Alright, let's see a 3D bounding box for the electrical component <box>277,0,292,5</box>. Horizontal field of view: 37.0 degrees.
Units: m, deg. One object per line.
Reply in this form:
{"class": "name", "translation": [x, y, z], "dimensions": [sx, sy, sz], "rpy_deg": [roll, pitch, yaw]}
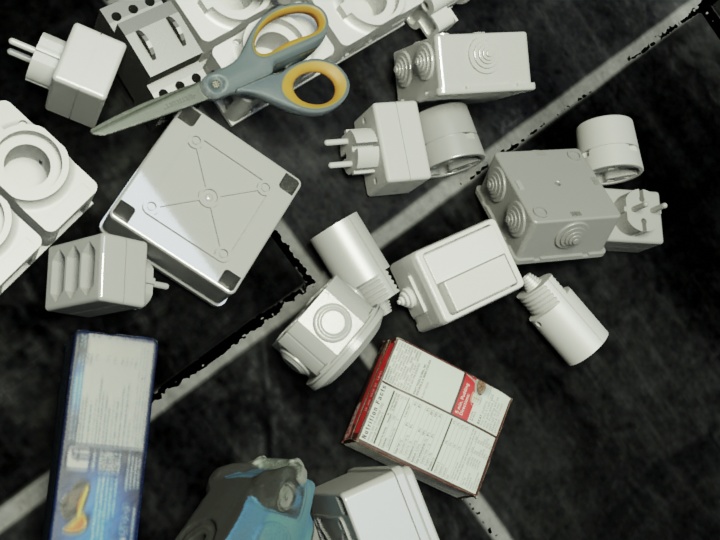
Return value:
{"class": "electrical component", "translation": [-0.061, -0.240, 0.793], "dimensions": [0.048, 0.055, 0.066], "rpy_deg": [-16, 68, -23]}

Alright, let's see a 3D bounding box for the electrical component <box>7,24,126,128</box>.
{"class": "electrical component", "translation": [-0.218, -0.147, 0.780], "dimensions": [0.077, 0.066, 0.047], "rpy_deg": [22, 72, -16]}

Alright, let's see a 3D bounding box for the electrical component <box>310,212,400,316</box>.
{"class": "electrical component", "translation": [0.000, 0.000, 0.844], "dimensions": [0.043, 0.043, 0.081], "rpy_deg": [-32, 91, -24]}

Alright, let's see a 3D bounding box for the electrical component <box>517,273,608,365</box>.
{"class": "electrical component", "translation": [0.165, 0.035, 0.898], "dimensions": [0.043, 0.043, 0.081], "rpy_deg": [-44, 95, -23]}

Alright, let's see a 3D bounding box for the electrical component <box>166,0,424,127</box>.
{"class": "electrical component", "translation": [-0.052, -0.211, 0.861], "dimensions": [0.186, 0.060, 0.105], "rpy_deg": [-35, 92, -24]}

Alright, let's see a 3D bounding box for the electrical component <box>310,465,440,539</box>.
{"class": "electrical component", "translation": [0.013, 0.199, 0.770], "dimensions": [0.056, 0.109, 0.108], "rpy_deg": [-20, 86, -21]}

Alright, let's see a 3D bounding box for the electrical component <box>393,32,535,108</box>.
{"class": "electrical component", "translation": [0.083, -0.164, 0.882], "dimensions": [0.100, 0.100, 0.048], "rpy_deg": [-7, 94, -22]}

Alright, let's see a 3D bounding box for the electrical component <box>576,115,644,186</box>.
{"class": "electrical component", "translation": [0.218, -0.105, 0.944], "dimensions": [0.055, 0.055, 0.047], "rpy_deg": [1, 75, -21]}

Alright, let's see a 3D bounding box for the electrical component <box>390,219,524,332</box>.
{"class": "electrical component", "translation": [0.074, 0.006, 0.861], "dimensions": [0.096, 0.061, 0.061], "rpy_deg": [-24, 88, -24]}

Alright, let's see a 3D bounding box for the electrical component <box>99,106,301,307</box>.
{"class": "electrical component", "translation": [-0.118, -0.047, 0.802], "dimensions": [0.109, 0.056, 0.108], "rpy_deg": [34, 69, -11]}

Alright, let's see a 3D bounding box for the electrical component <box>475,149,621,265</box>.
{"class": "electrical component", "translation": [0.156, -0.055, 0.892], "dimensions": [0.100, 0.048, 0.099], "rpy_deg": [-5, 50, -22]}

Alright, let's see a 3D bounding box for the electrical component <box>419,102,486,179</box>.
{"class": "electrical component", "translation": [0.071, -0.107, 0.889], "dimensions": [0.055, 0.055, 0.047], "rpy_deg": [-11, 79, -23]}

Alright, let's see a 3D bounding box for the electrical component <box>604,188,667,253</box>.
{"class": "electrical component", "translation": [0.232, -0.047, 0.924], "dimensions": [0.066, 0.077, 0.047], "rpy_deg": [2, 78, -20]}

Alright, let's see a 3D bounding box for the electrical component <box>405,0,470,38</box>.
{"class": "electrical component", "translation": [0.063, -0.244, 0.914], "dimensions": [0.057, 0.058, 0.078], "rpy_deg": [-35, 92, -21]}

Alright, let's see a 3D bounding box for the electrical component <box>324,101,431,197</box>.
{"class": "electrical component", "translation": [0.009, -0.096, 0.866], "dimensions": [0.077, 0.047, 0.065], "rpy_deg": [-7, 81, -22]}

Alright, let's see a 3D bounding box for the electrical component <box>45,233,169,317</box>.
{"class": "electrical component", "translation": [-0.173, 0.008, 0.769], "dimensions": [0.077, 0.066, 0.047], "rpy_deg": [14, 71, -48]}

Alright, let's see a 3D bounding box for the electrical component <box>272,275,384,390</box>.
{"class": "electrical component", "translation": [-0.024, 0.047, 0.805], "dimensions": [0.051, 0.080, 0.080], "rpy_deg": [42, 68, -3]}

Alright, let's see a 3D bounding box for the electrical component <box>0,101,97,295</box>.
{"class": "electrical component", "translation": [-0.287, -0.081, 0.742], "dimensions": [0.186, 0.060, 0.105], "rpy_deg": [43, 67, -7]}
